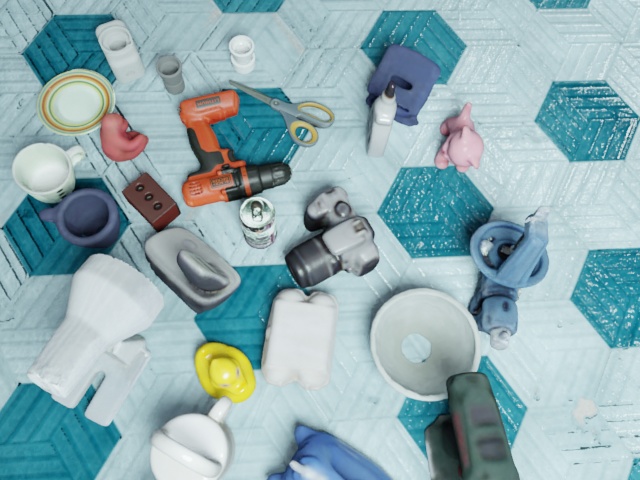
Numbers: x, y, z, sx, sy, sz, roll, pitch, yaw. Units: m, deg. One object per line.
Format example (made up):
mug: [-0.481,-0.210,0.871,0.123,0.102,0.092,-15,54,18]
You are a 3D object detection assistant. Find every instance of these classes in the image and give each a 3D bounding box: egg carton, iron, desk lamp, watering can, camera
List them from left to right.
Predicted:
desk lamp: [-0.298,0.140,0.777,0.118,0.213,0.203,25,72,5]
watering can: [-0.171,0.286,0.748,0.101,0.194,0.173,10,71,0]
egg carton: [-0.030,0.149,0.867,0.107,0.069,0.150,7,72,-1]
camera: [0.008,0.003,0.901,0.137,0.101,0.143,-28,76,-12]
iron: [0.058,0.356,0.767,0.258,0.141,0.119,29,73,6]

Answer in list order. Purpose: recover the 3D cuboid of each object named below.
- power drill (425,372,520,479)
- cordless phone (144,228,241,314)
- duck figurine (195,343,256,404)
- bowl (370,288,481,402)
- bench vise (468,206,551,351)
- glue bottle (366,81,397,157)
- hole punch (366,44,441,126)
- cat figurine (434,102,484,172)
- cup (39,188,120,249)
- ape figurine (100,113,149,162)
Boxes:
power drill: [0.203,0.297,0.760,0.075,0.208,0.229,-6,72,-5]
cordless phone: [-0.194,0.028,0.836,0.147,0.185,0.094,37,74,9]
duck figurine: [-0.142,0.191,0.838,0.104,0.086,0.077,42,74,10]
bowl: [0.155,0.162,0.872,0.167,0.075,0.167,1,72,-3]
bench vise: [0.292,0.050,0.841,0.121,0.220,0.207,-6,72,-5]
glue bottle: [0.104,-0.205,0.937,0.037,0.173,0.078,5,71,-1]
hole punch: [0.146,-0.271,1.004,0.108,0.091,0.101,28,72,6]
cat figurine: [0.240,-0.169,0.963,0.067,0.118,0.128,10,71,0]
cup: [-0.362,-0.023,0.890,0.118,0.095,0.092,3,72,-2]
ape figurine: [-0.331,-0.176,0.943,0.076,0.092,0.077,-42,79,-15]
